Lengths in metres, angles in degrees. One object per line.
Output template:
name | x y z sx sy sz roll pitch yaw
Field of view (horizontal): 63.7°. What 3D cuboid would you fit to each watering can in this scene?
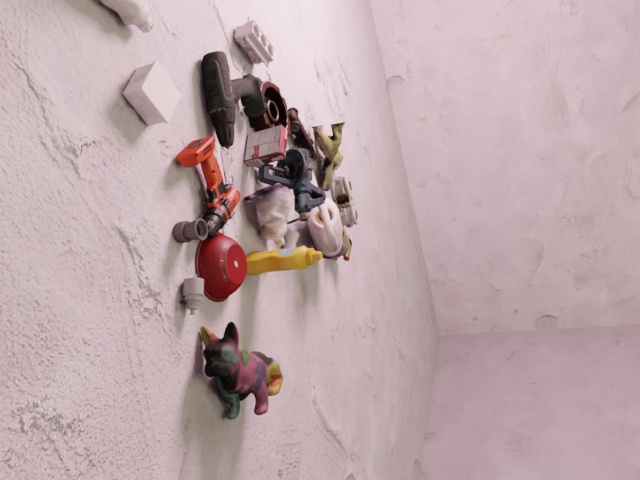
watering can | 0.005 -0.083 1.656 0.219 0.104 0.356 80 -5 -47

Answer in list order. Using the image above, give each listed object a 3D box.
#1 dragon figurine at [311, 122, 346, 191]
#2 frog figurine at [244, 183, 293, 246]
dragon figurine | 0.030 -0.290 1.811 0.415 0.122 0.240 -52 139 -70
frog figurine | -0.115 -0.063 1.352 0.138 0.122 0.158 -87 153 -80
